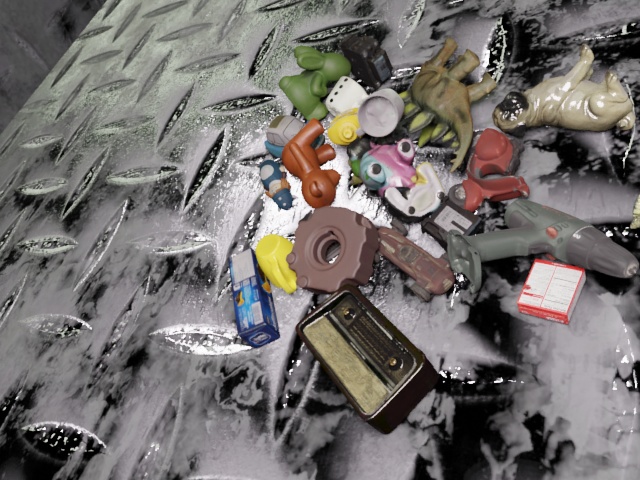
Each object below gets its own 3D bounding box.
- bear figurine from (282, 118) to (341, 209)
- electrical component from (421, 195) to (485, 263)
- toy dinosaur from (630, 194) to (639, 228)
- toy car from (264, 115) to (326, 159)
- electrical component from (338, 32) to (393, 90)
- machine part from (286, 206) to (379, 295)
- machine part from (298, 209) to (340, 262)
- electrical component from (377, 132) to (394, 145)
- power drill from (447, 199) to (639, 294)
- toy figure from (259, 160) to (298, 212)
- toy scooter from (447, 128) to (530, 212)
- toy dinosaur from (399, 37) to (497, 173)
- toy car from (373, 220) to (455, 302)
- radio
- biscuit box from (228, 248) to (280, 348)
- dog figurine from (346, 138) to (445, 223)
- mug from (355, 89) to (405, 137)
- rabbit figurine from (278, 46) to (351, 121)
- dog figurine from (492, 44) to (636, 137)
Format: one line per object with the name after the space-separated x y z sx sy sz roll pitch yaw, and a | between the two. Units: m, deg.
-0.003 -0.151 1.152 0.132 0.120 0.196 -35 46 -3 | bear figurine
0.237 -0.010 0.908 0.075 0.047 0.119 -44 68 -7 | electrical component
0.562 -0.055 0.733 0.192 0.131 0.405 32 71 31 | toy dinosaur
-0.074 -0.251 1.289 0.162 0.102 0.109 23 68 39 | toy car
0.117 -0.435 1.311 0.058 0.114 0.134 -44 43 -4 | electrical component
0.022 0.020 0.991 0.179 0.056 0.179 -12 66 30 | machine part
-0.002 -0.003 1.088 0.084 0.039 0.139 -41 46 4 | machine part
0.141 -0.224 1.164 0.094 0.021 0.063 161 119 -77 | electrical component
0.308 0.012 0.797 0.207 0.085 0.232 -19 28 -4 | power drill
-0.102 -0.125 1.238 0.064 0.058 0.155 -62 36 32 | toy figure
0.317 -0.123 0.962 0.135 0.075 0.184 8 63 36 | toy scooter
0.250 -0.281 1.083 0.198 0.105 0.472 -43 24 20 | toy dinosaur
0.156 0.029 0.954 0.089 0.053 0.202 -45 46 -4 | toy car
0.072 0.181 0.865 0.131 0.073 0.230 -42 45 -4 | radio
-0.131 0.111 1.056 0.059 0.062 0.203 -26 46 10 | biscuit box
0.132 -0.122 1.062 0.108 0.191 0.219 -41 11 -5 | dog figurine
0.121 -0.249 1.066 0.109 0.081 0.107 -46 2 36 | mug
-0.010 -0.406 1.331 0.170 0.159 0.121 -38 34 12 | rabbit figurine
0.428 -0.221 0.957 0.190 0.121 0.172 -37 59 17 | dog figurine
